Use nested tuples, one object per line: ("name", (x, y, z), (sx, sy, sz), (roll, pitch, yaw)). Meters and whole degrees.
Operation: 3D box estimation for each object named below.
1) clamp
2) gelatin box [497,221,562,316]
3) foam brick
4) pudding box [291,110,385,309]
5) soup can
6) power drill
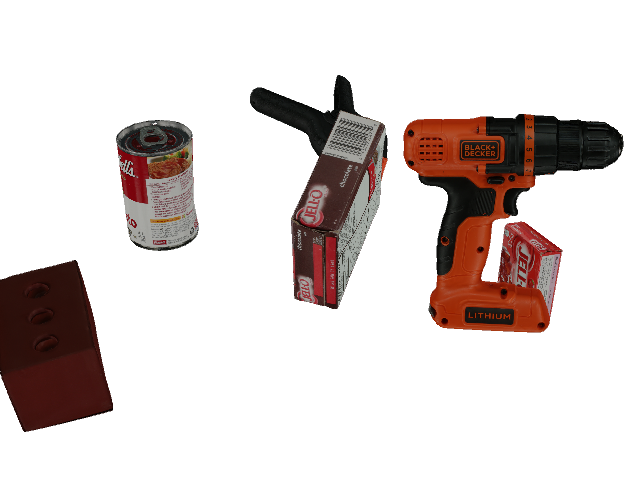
("clamp", (0.005, -0.117, 1.090), (0.120, 0.039, 0.172), (-12, 40, -20))
("gelatin box", (0.229, 0.034, 1.179), (0.030, 0.089, 0.073), (-9, 30, -21))
("foam brick", (-0.154, 0.060, 0.611), (0.053, 0.051, 0.078), (-15, 42, -11))
("pudding box", (0.013, -0.022, 0.765), (0.039, 0.113, 0.090), (16, -37, 12))
("soup can", (-0.148, -0.050, 0.979), (0.068, 0.102, 0.068), (-1, 32, 0))
("power drill", (0.164, -0.016, 0.927), (0.184, 0.188, 0.057), (2, 13, 11))
